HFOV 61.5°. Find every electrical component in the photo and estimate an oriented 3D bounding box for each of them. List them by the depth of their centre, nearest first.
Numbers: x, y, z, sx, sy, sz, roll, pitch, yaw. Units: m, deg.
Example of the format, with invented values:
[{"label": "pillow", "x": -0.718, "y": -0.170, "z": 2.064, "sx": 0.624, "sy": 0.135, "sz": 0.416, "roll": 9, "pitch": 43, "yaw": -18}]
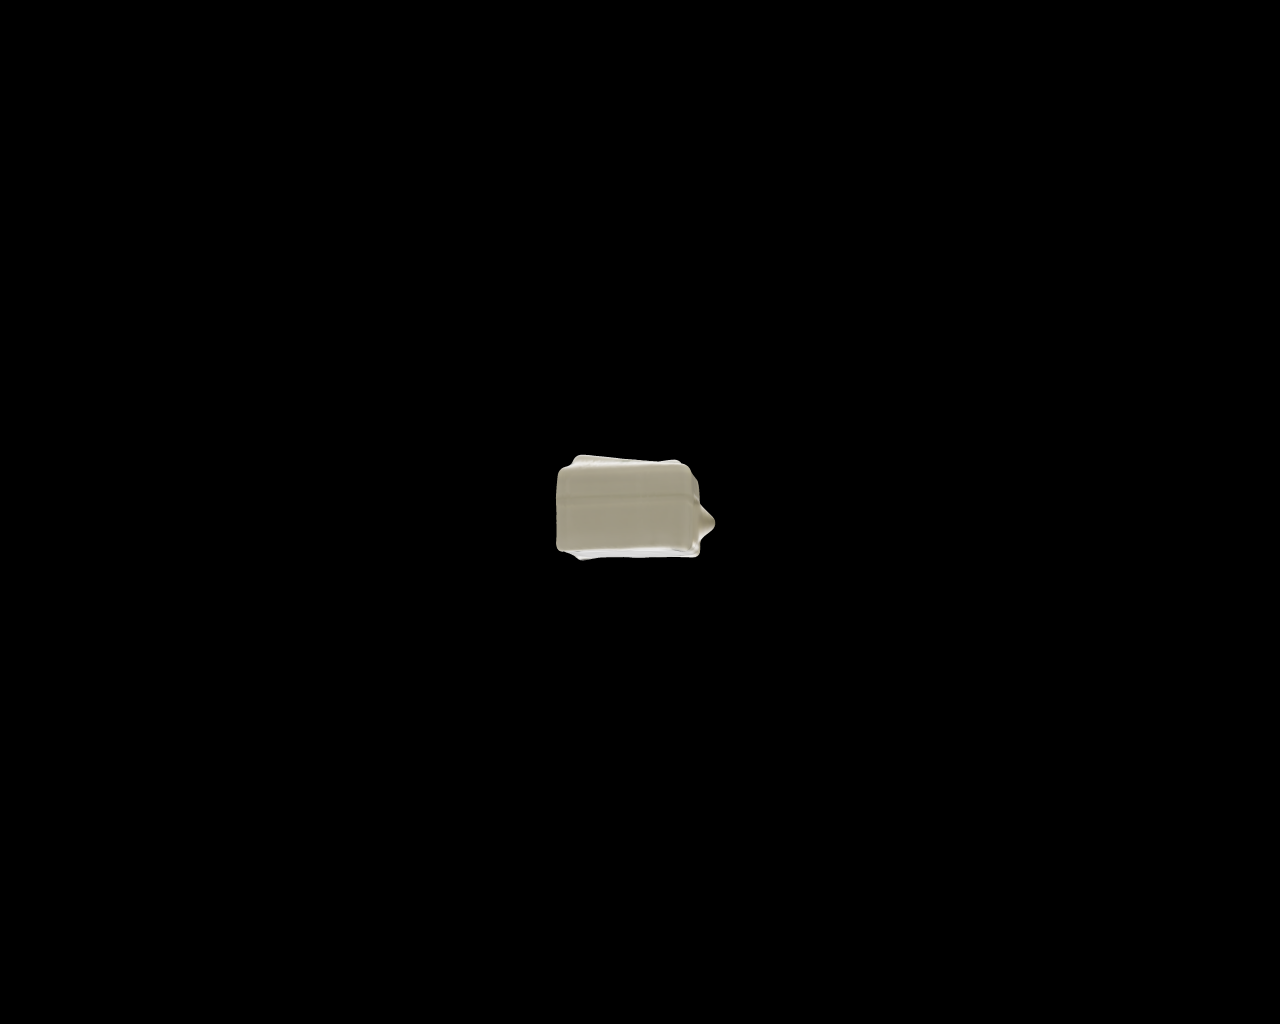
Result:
[{"label": "electrical component", "x": 0.001, "y": -0.003, "z": 0.650, "sx": 0.096, "sy": 0.061, "sz": 0.061, "roll": -1, "pitch": -7, "yaw": 9}]
